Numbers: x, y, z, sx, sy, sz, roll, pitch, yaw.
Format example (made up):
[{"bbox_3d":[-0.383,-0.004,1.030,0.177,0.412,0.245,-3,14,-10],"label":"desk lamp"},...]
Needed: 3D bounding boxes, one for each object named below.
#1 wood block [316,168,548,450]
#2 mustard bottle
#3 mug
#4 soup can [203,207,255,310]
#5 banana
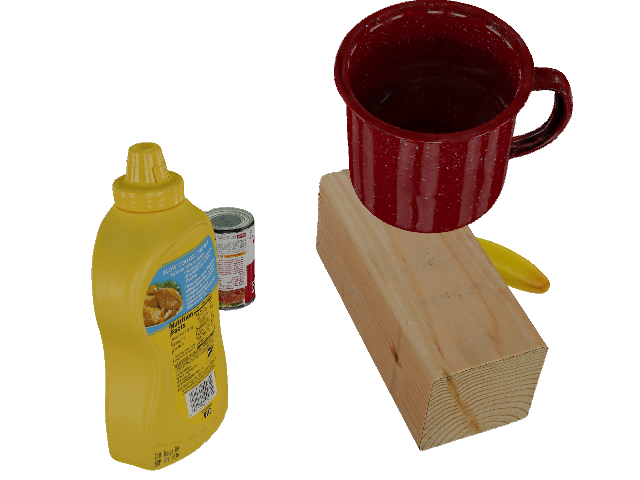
[{"bbox_3d":[0.075,0.041,0.806,0.090,0.206,0.091,-15,-40,-15],"label":"wood block"},{"bbox_3d":[-0.097,0.035,0.643,0.058,0.192,0.096,10,26,26],"label":"mustard bottle"},{"bbox_3d":[0.066,-0.059,0.529,0.117,0.093,0.081,-8,-36,-3],"label":"mug"},{"bbox_3d":[-0.110,0.020,1.238,0.068,0.102,0.068,1,25,-1],"label":"soup can"},{"bbox_3d":[0.134,0.020,1.085,0.198,0.037,0.069,6,43,11],"label":"banana"}]
